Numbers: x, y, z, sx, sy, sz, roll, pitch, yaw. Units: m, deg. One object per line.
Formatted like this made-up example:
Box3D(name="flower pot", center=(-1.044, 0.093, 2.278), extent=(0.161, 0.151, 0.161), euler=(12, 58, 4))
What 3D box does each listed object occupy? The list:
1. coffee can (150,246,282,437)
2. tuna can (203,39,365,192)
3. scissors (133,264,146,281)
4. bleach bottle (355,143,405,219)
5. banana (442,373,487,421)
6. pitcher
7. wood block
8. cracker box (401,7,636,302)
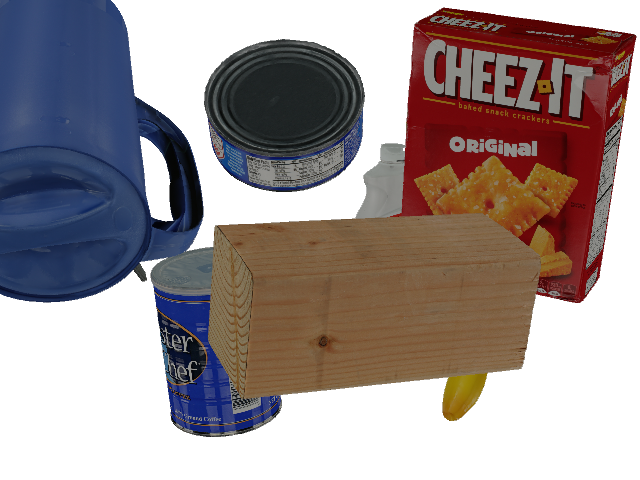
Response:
Box3D(name="coffee can", center=(-0.091, 0.088, 0.948), extent=(0.103, 0.140, 0.103), euler=(-4, 19, 1))
Box3D(name="tuna can", center=(-0.019, -0.068, 0.580), extent=(0.086, 0.086, 0.034), euler=(0, -37, 2))
Box3D(name="scissors", center=(-0.230, -0.057, 1.094), extent=(0.016, 0.201, 0.096), euler=(-26, 27, 27))
Box3D(name="bleach bottle", center=(0.073, 0.009, 1.291), extent=(0.102, 0.251, 0.068), euler=(-3, 16, -17))
Box3D(name="banana", center=(0.141, 0.113, 1.110), extent=(0.069, 0.037, 0.198), euler=(-25, 31, 6))
Box3D(name="pitcher", center=(-0.179, -0.081, 0.760), extent=(0.145, 0.243, 0.149), euler=(-22, -47, 10))
Box3D(name="wood block", center=(0.036, 0.040, 0.736), extent=(0.205, 0.091, 0.090), euler=(-3, 23, -21))
Box3D(name="cracker box", center=(0.154, -0.069, 0.872), extent=(0.164, 0.214, 0.072), euler=(14, 28, 24))
